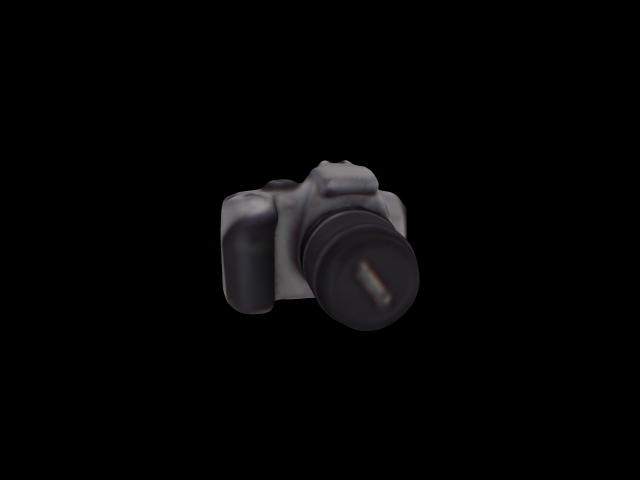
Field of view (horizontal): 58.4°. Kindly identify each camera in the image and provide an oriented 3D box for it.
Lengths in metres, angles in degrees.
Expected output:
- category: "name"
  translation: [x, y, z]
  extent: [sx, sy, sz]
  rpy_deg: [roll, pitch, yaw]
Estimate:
- category: "camera"
  translation: [0.004, 0.001, 0.400]
  extent: [0.143, 0.101, 0.136]
  rpy_deg: [-3, 16, -11]
